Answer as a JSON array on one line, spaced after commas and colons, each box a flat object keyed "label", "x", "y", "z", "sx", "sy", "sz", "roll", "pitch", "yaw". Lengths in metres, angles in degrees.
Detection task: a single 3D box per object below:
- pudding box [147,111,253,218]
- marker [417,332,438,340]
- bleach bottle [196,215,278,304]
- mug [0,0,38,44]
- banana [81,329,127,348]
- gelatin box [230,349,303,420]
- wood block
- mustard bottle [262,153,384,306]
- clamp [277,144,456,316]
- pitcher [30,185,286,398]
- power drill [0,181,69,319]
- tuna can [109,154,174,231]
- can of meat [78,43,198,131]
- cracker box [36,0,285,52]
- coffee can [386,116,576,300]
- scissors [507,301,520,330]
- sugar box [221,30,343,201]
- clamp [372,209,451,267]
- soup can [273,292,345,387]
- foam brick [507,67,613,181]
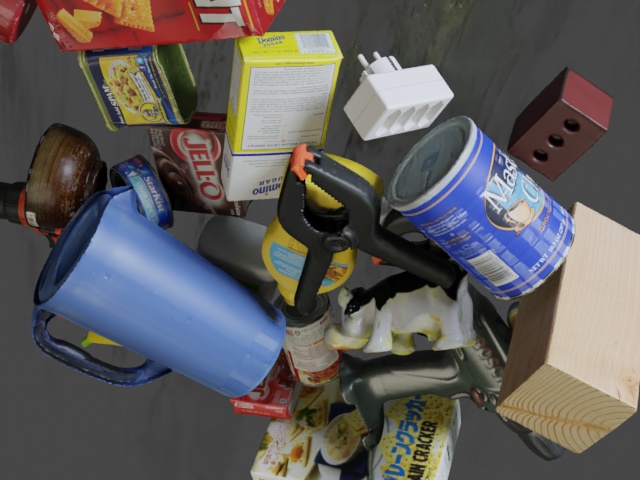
[{"label": "pudding box", "x": -0.122, "y": -0.079, "z": 1.102, "sx": 0.090, "sy": 0.039, "sz": 0.113, "roll": 7, "pitch": 134, "yaw": 17}, {"label": "marker", "x": 0.163, "y": 0.116, "z": 1.187, "sx": 0.121, "sy": 0.020, "sz": 0.020, "roll": 21, "pitch": 137, "yaw": 3}, {"label": "bleach bottle", "x": -0.102, "y": 0.081, "z": 1.236, "sx": 0.102, "sy": 0.068, "sz": 0.251, "roll": 19, "pitch": 139, "yaw": 4}, {"label": "mug", "x": -0.301, "y": -0.246, "z": 0.990, "sx": 0.081, "sy": 0.093, "sz": 0.117, "roll": 26, "pitch": 101, "yaw": -10}, {"label": "banana", "x": -0.213, "y": 0.135, "z": 1.356, "sx": 0.198, "sy": 0.037, "sz": 0.070, "roll": 17, "pitch": 151, "yaw": 8}, {"label": "gelatin box", "x": -0.059, "y": 0.170, "z": 1.283, "sx": 0.073, "sy": 0.089, "sz": 0.030, "roll": 5, "pitch": 135, "yaw": 19}, {"label": "wood block", "x": 0.237, "y": 0.077, "z": 0.981, "sx": 0.091, "sy": 0.206, "sz": 0.090, "roll": 28, "pitch": 137, "yaw": -6}, {"label": "mustard bottle", "x": -0.007, "y": 0.001, "z": 1.064, "sx": 0.096, "sy": 0.058, "sz": 0.192, "roll": 16, "pitch": 136, "yaw": -4}, {"label": "clamp", "x": 0.012, "y": -0.003, "z": 0.987, "sx": 0.165, "sy": 0.036, "sz": 0.209, "roll": -18, "pitch": 133, "yaw": 23}, {"label": "pitcher", "x": -0.164, "y": 0.072, "z": 1.090, "sx": 0.242, "sy": 0.145, "sz": 0.149, "roll": 33, "pitch": 137, "yaw": -23}, {"label": "power drill", "x": -0.310, "y": 0.012, "z": 1.258, "sx": 0.184, "sy": 0.057, "sz": 0.188, "roll": 9, "pitch": 135, "yaw": 15}, {"label": "tuna can", "x": -0.190, "y": -0.045, "z": 1.134, "sx": 0.086, "sy": 0.033, "sz": 0.086, "roll": 49, "pitch": 155, "yaw": 32}, {"label": "can of meat", "x": -0.174, "y": -0.158, "z": 1.035, "sx": 0.084, "sy": 0.057, "sz": 0.102, "roll": 0, "pitch": 133, "yaw": 20}, {"label": "cracker box", "x": -0.157, "y": -0.252, "z": 0.924, "sx": 0.214, "sy": 0.072, "sz": 0.164, "roll": 0, "pitch": 132, "yaw": 22}, {"label": "coffee can", "x": 0.144, "y": -0.028, "z": 0.956, "sx": 0.140, "sy": 0.102, "sz": 0.103, "roll": 40, "pitch": 134, "yaw": -20}, {"label": "scissors", "x": 0.257, "y": 0.129, "z": 1.162, "sx": 0.096, "sy": 0.016, "sz": 0.202, "roll": 4, "pitch": 133, "yaw": 22}, {"label": "sugar box", "x": -0.040, "y": -0.114, "z": 1.006, "sx": 0.093, "sy": 0.048, "sz": 0.176, "roll": -4, "pitch": 141, "yaw": -16}, {"label": "clamp", "x": 0.119, "y": -0.022, "z": 1.058, "sx": 0.172, "sy": 0.039, "sz": 0.120, "roll": -16, "pitch": 118, "yaw": 26}, {"label": "soup can", "x": -0.012, "y": 0.109, "z": 1.219, "sx": 0.069, "sy": 0.068, "sz": 0.102, "roll": 2, "pitch": 132, "yaw": 21}, {"label": "foam brick", "x": 0.209, "y": -0.101, "z": 0.931, "sx": 0.053, "sy": 0.051, "sz": 0.078, "roll": 31, "pitch": 137, "yaw": -8}]
